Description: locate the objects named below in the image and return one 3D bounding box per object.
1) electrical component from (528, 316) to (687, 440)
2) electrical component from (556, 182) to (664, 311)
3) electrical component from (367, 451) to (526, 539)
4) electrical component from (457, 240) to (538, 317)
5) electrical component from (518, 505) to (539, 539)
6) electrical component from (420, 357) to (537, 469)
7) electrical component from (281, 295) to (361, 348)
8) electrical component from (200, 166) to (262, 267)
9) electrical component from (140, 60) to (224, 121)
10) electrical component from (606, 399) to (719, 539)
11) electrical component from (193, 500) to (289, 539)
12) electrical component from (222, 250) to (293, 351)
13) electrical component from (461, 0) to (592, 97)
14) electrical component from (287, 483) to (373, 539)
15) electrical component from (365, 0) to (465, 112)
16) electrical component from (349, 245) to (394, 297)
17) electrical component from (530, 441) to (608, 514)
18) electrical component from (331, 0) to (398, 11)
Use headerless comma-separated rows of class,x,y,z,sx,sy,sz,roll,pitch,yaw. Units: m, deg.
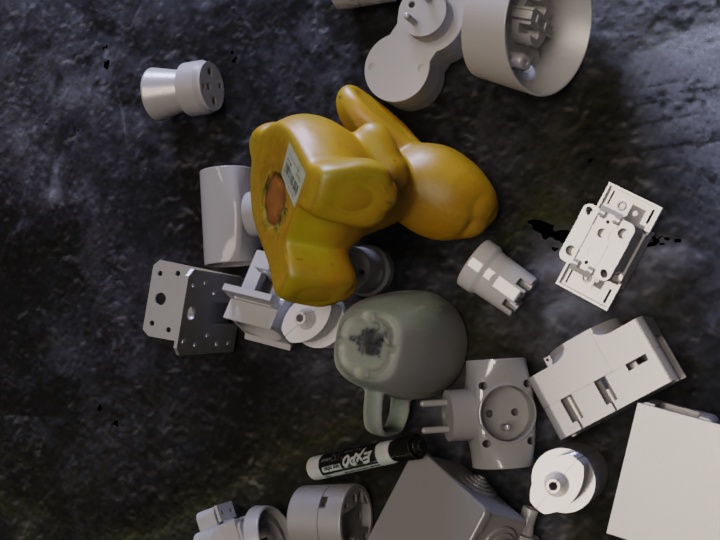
electrical component,0.168,0.070,0.739,0.089,0.050,0.055,-32,73,19
electrical component,0.168,-0.017,0.739,0.042,0.064,0.081,30,99,24
electrical component,0.060,0.188,0.761,0.100,0.048,0.099,36,101,52
electrical component,0.100,0.007,0.780,0.046,0.040,0.040,36,100,14
electrical component,0.111,0.197,0.764,0.035,0.035,0.061,21,92,23
electrical component,0.082,0.103,0.767,0.079,0.044,0.077,-2,85,-9
electrical component,-0.028,0.037,0.808,0.043,0.081,0.043,-2,86,23
electrical component,-0.089,-0.044,0.859,0.079,0.043,0.077,-6,84,22
electrical component,-0.147,-0.148,0.890,0.055,0.045,0.045,-4,85,22
electrical component,0.248,0.146,0.696,0.150,0.062,0.089,14,92,23
electrical component,-0.087,0.216,0.834,0.057,0.058,0.078,-25,78,22
electrical component,-0.068,0.022,0.833,0.042,0.081,0.063,14,70,22
electrical component,0.116,-0.175,0.756,0.064,0.099,0.099,17,93,29
electrical component,-0.023,0.188,0.811,0.047,0.055,0.055,-4,85,26
electrical component,0.052,-0.185,0.793,0.052,0.074,0.138,38,101,20
electrical component,0.000,0.000,0.817,0.040,0.046,0.040,-1,88,22
electrical component,0.140,0.142,0.731,0.043,0.081,0.043,-2,86,23
electrical component,0.004,-0.230,0.828,0.047,0.055,0.055,-1,86,19
